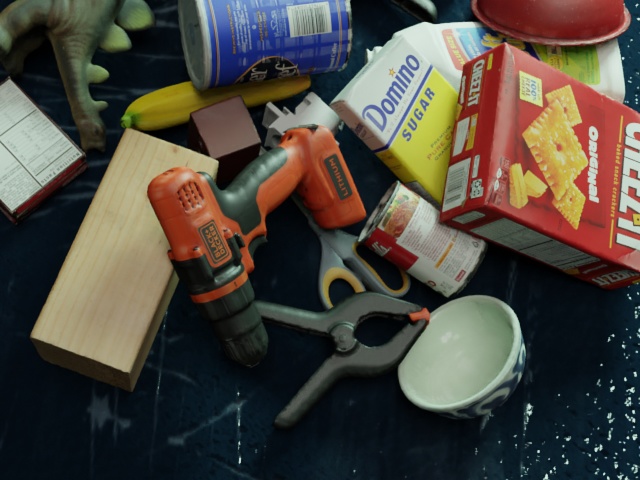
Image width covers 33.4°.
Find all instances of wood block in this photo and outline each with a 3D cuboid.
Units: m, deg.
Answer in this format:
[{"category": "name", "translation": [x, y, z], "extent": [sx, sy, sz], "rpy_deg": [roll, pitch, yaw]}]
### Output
[{"category": "wood block", "translation": [-0.170, 0.018, 0.952], "extent": [0.090, 0.091, 0.206], "rpy_deg": [20, 70, 0]}]

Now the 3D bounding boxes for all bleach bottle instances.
[{"category": "bleach bottle", "translation": [0.171, -0.170, 1.074], "extent": [0.250, 0.068, 0.102], "rpy_deg": [-1, 69, -5]}]

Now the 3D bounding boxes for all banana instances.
[{"category": "banana", "translation": [-0.107, -0.133, 1.027], "extent": [0.197, 0.070, 0.037], "rpy_deg": [-19, 119, -24]}]

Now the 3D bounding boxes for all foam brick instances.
[{"category": "foam brick", "translation": [-0.091, -0.091, 1.006], "extent": [0.051, 0.078, 0.053], "rpy_deg": [-21, 76, -15]}]

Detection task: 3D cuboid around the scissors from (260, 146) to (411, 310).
[{"category": "scissors", "translation": [-0.007, 0.001, 1.017], "extent": [0.202, 0.016, 0.096], "rpy_deg": [36, 71, 6]}]

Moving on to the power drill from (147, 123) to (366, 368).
[{"category": "power drill", "translation": [-0.045, -0.006, 0.940], "extent": [0.187, 0.057, 0.184], "rpy_deg": [-35, 110, -36]}]

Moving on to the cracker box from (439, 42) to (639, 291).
[{"category": "cracker box", "translation": [0.224, -0.065, 0.998], "extent": [0.213, 0.072, 0.164], "rpy_deg": [21, 69, -26]}]

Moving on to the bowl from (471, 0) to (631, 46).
[{"category": "bowl", "translation": [0.234, -0.254, 1.070], "extent": [0.162, 0.055, 0.162], "rpy_deg": [1, 37, -1]}]

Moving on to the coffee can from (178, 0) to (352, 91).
[{"category": "coffee can", "translation": [-0.053, -0.199, 0.993], "extent": [0.140, 0.103, 0.103], "rpy_deg": [-10, 73, -16]}]

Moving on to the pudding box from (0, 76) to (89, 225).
[{"category": "pudding box", "translation": [-0.288, -0.084, 1.001], "extent": [0.090, 0.039, 0.113], "rpy_deg": [-42, 83, -19]}]

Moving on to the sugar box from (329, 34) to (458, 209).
[{"category": "sugar box", "translation": [0.103, -0.100, 1.020], "extent": [0.176, 0.048, 0.093], "rpy_deg": [45, 76, -14]}]

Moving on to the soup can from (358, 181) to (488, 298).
[{"category": "soup can", "translation": [0.096, 0.000, 0.991], "extent": [0.102, 0.069, 0.068], "rpy_deg": [32, 70, -5]}]

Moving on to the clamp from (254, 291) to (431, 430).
[{"category": "clamp", "translation": [0.013, 0.085, 0.970], "extent": [0.171, 0.039, 0.120], "rpy_deg": [-25, 81, -6]}]

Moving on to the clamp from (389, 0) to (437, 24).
[{"category": "clamp", "translation": [0.008, -0.288, 1.106], "extent": [0.164, 0.036, 0.210], "rpy_deg": [-20, 73, -12]}]
